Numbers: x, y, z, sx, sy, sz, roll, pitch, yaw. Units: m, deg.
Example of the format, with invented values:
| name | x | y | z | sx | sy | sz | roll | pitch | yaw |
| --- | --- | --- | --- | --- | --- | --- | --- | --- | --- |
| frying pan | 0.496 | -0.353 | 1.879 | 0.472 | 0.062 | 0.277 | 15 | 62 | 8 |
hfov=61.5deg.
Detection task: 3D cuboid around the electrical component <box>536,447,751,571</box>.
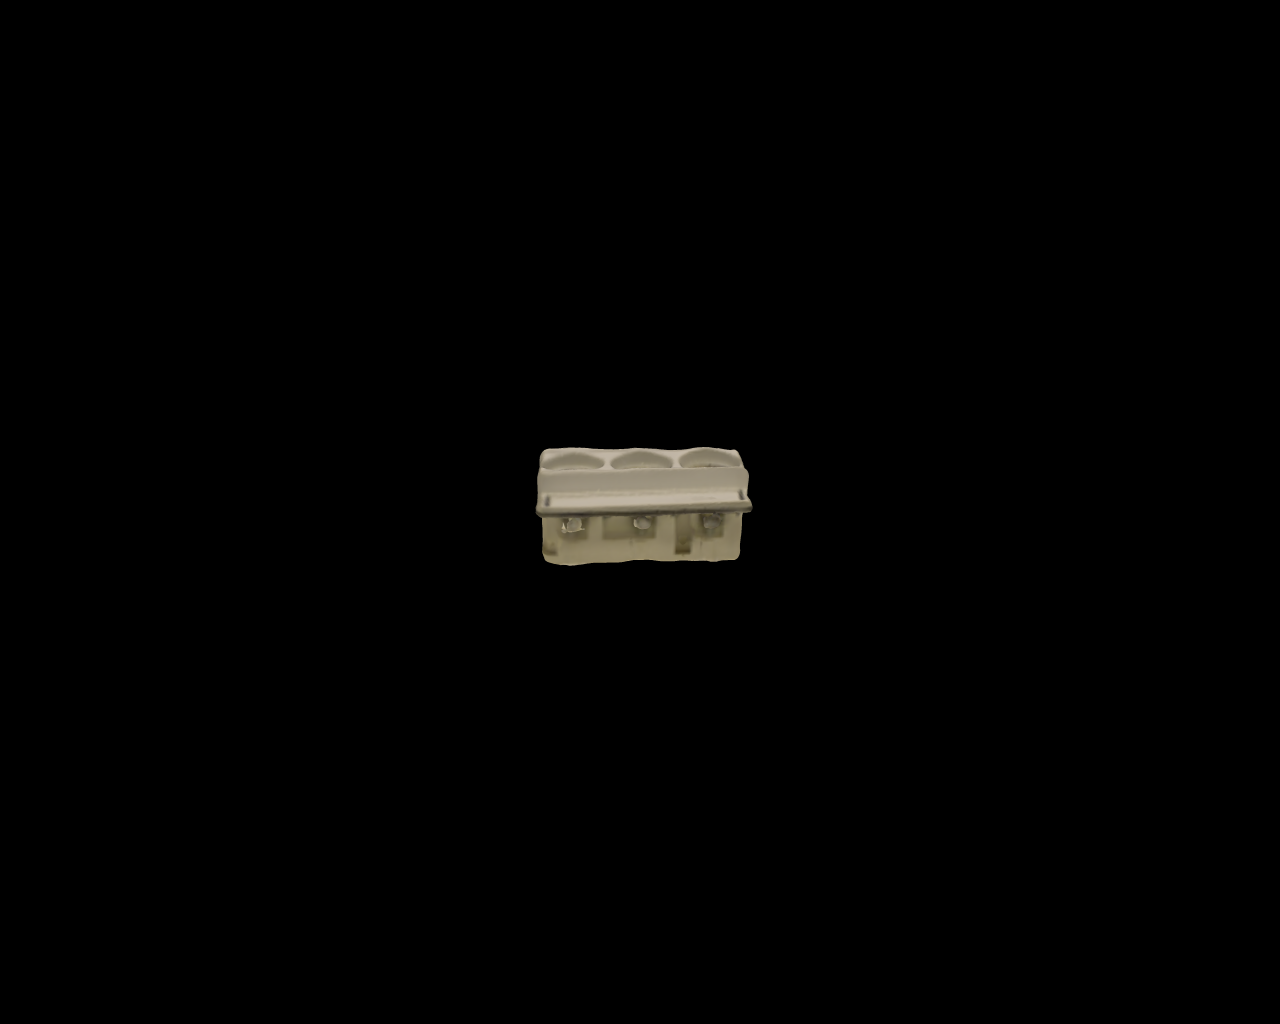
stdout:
| name | x | y | z | sx | sy | sz | roll | pitch | yaw |
| --- | --- | --- | --- | --- | --- | --- | --- | --- | --- |
| electrical component | 0.001 | -0.003 | 0.650 | 0.121 | 0.063 | 0.079 | -1 | 20 | -2 |
